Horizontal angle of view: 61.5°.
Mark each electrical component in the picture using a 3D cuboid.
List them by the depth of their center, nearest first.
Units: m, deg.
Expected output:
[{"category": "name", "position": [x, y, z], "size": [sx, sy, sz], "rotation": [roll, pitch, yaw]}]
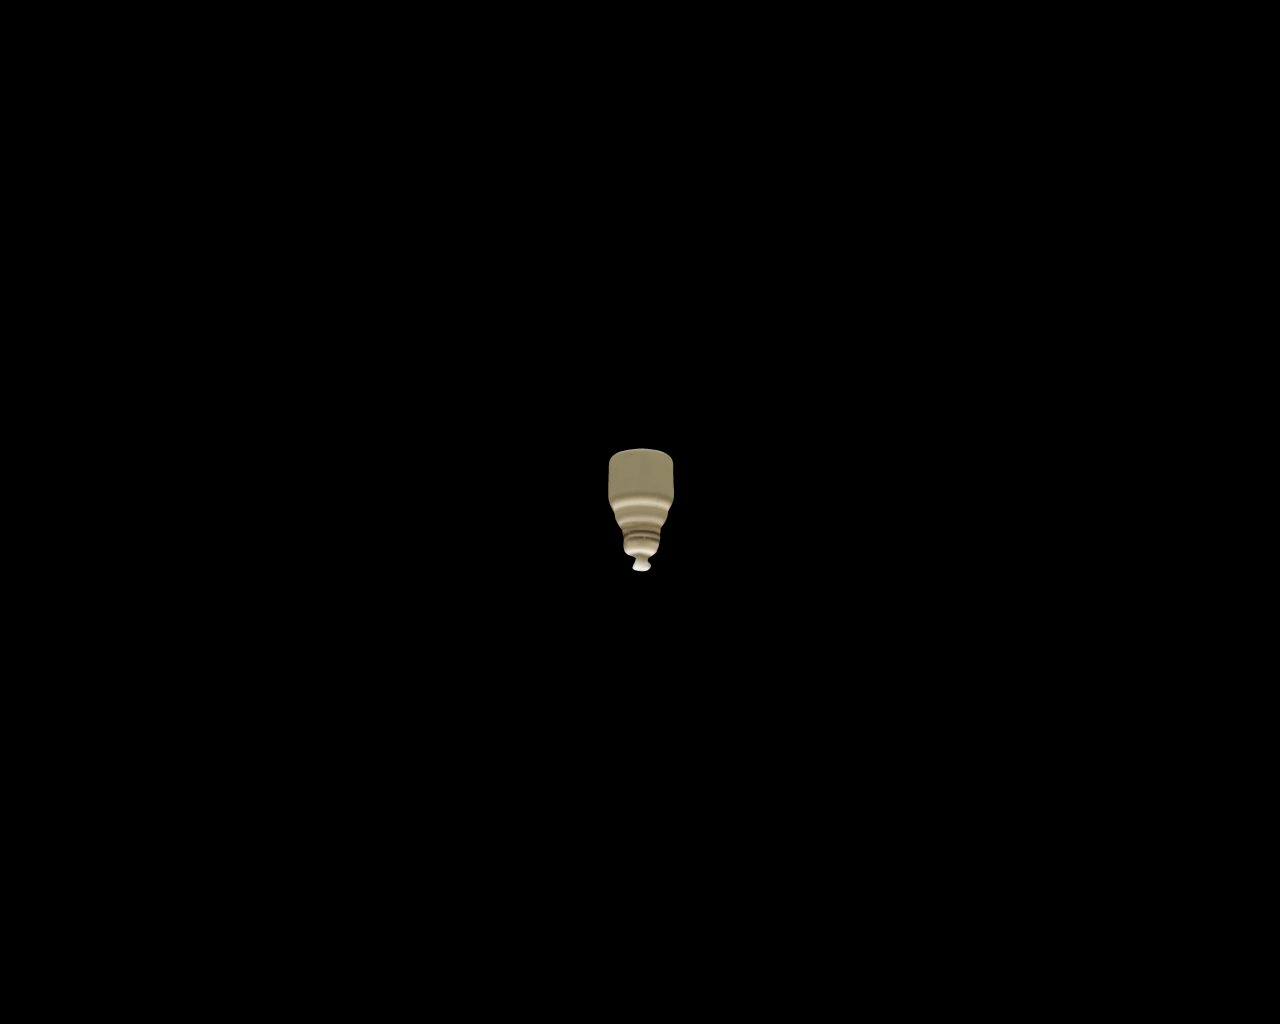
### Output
[{"category": "electrical component", "position": [0.001, -0.003, 0.650], "size": [0.040, 0.078, 0.040], "rotation": [0, -16, 0]}]
